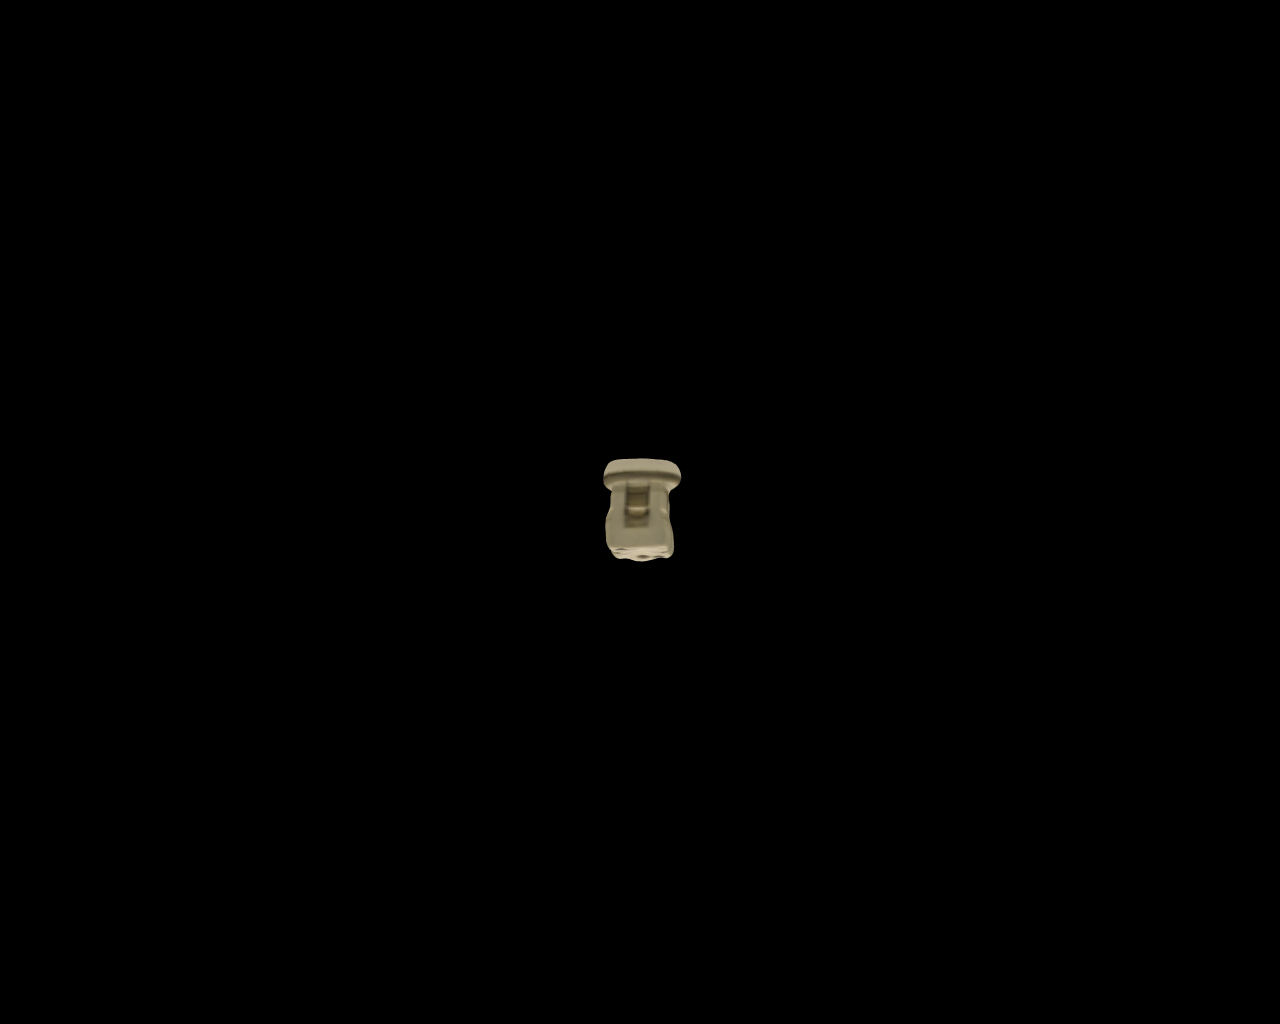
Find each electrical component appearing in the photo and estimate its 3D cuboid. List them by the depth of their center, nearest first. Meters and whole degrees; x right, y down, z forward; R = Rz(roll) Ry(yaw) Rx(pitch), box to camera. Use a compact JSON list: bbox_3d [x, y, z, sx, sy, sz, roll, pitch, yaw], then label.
[{"bbox_3d":[0.001,-0.003,0.650,0.048,0.055,0.066,-1,-11,4],"label":"electrical component"}]
